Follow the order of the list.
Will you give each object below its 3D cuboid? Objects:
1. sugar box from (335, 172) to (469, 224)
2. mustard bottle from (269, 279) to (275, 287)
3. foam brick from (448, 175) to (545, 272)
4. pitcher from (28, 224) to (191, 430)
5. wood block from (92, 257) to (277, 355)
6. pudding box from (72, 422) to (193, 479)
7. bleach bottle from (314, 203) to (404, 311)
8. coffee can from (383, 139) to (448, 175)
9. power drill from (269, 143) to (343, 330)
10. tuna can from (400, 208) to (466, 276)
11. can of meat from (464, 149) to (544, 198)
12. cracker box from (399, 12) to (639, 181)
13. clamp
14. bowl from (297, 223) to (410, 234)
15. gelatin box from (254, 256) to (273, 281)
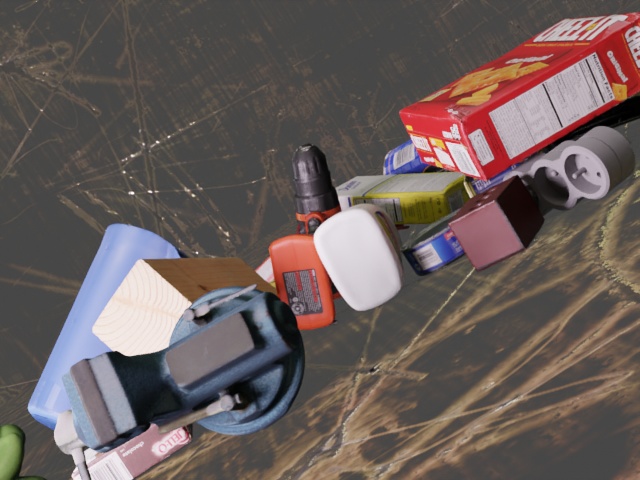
[{"bbox_3d":[0.099,-0.050,1.302,0.177,0.048,0.093,-3,18,37],"label":"sugar box"},{"bbox_3d":[-0.025,0.057,1.308,0.191,0.058,0.096,-35,-2,-18],"label":"mustard bottle"},{"bbox_3d":[0.157,-0.016,0.940,0.053,0.051,0.078,-29,6,30],"label":"foam brick"},{"bbox_3d":[-0.244,0.114,1.249,0.149,0.145,0.242,87,-155,-68],"label":"pitcher"},{"bbox_3d":[-0.122,0.077,1.082,0.090,0.091,0.205,-55,-18,13],"label":"wood block"},{"bbox_3d":[-0.174,0.196,1.008,0.113,0.039,0.090,-31,4,-4],"label":"pudding box"},{"bbox_3d":[0.051,0.000,1.147,0.068,0.102,0.250,-26,7,10],"label":"bleach bottle"},{"bbox_3d":[0.169,-0.105,1.431,0.141,0.103,0.102,-28,6,42],"label":"coffee can"},{"bbox_3d":[-0.008,0.001,1.160,0.057,0.184,0.187,-9,17,13],"label":"power drill"},{"bbox_3d":[0.125,0.001,1.073,0.086,0.034,0.086,-32,5,3],"label":"tuna can"},{"bbox_3d":[0.197,-0.059,1.088,0.084,0.057,0.102,-29,5,13],"label":"can of meat"},{"bbox_3d":[0.204,-0.146,1.050,0.213,0.072,0.164,-31,16,-8],"label":"cracker box"},{"bbox_3d":[0.273,-0.120,1.216,0.164,0.036,0.210,-12,-5,-1],"label":"clamp"},{"bbox_3d":[0.039,-0.033,1.449,0.162,0.055,0.162,-7,0,0],"label":"bowl"},{"bbox_3d":[-0.069,0.068,1.369,0.089,0.030,0.073,-44,-29,4],"label":"gelatin box"}]
